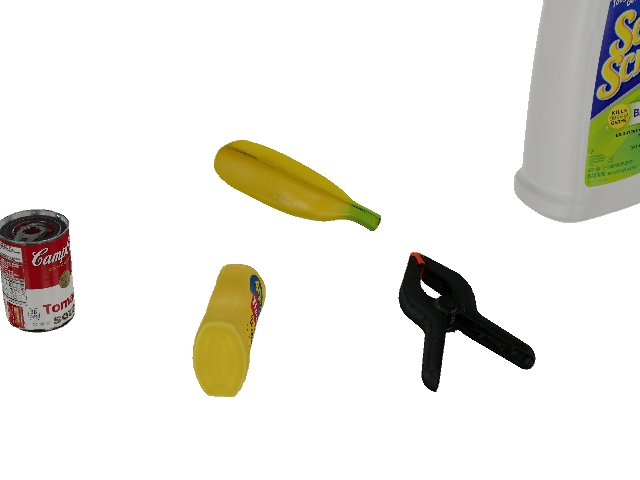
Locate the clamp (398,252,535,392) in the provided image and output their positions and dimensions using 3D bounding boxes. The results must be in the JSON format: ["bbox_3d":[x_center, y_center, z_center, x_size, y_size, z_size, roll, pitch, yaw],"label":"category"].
[{"bbox_3d":[0.139,0.078,1.078,0.120,0.171,0.039,1,-45,-19],"label":"clamp"}]

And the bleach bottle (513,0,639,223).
[{"bbox_3d":[0.175,-0.141,0.656,0.102,0.251,0.068,-17,32,-21],"label":"bleach bottle"}]

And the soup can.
[{"bbox_3d":[-0.277,0.030,1.041,0.068,0.102,0.068,2,28,-1],"label":"soup can"}]

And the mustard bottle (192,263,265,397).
[{"bbox_3d":[-0.095,0.081,1.172,0.058,0.096,0.191,2,28,4],"label":"mustard bottle"}]

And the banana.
[{"bbox_3d":[-0.038,-0.044,0.779,0.069,0.037,0.198,39,-6,-36],"label":"banana"}]
